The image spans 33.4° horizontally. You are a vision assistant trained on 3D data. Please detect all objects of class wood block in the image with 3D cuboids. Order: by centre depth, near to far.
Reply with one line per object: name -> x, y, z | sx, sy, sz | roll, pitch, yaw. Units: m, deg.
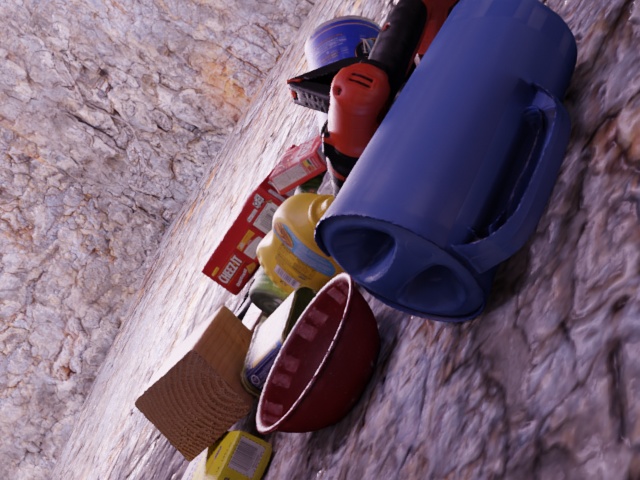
wood block -> -0.124, 0.153, 1.191 | 0.091, 0.090, 0.206 | -42, 4, 10

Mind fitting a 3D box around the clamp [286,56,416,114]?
clamp -> 0.070, -0.174, 1.148 | 0.164, 0.210, 0.036 | -63, -33, -46

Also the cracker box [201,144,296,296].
cracker box -> -0.080, -0.035, 1.567 | 0.164, 0.072, 0.213 | -55, 2, 25

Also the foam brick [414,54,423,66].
foam brick -> 0.134, -0.184, 1.051 | 0.078, 0.053, 0.051 | -20, 16, 4

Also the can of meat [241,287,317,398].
can of meat -> -0.032, 0.109, 1.121 | 0.084, 0.057, 0.102 | -48, 17, 39

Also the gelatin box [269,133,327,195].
gelatin box -> -0.017, -0.099, 1.318 | 0.073, 0.030, 0.089 | -28, 17, 26

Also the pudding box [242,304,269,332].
pudding box -> -0.066, 0.095, 1.351 | 0.113, 0.039, 0.090 | -60, 11, -12

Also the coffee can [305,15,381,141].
coffee can -> 0.041, -0.188, 1.302 | 0.103, 0.102, 0.140 | -49, 41, 45

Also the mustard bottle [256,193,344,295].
mustard bottle -> -0.007, 0.001, 1.106 | 0.058, 0.096, 0.192 | -47, -5, -24

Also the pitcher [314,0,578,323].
pitcher -> 0.112, -0.070, 0.797 | 0.242, 0.149, 0.145 | -62, -16, -23

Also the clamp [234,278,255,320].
clamp -> -0.075, 0.065, 1.459 | 0.171, 0.039, 0.120 | -59, 1, 6

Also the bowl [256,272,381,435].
bowl -> 0.007, 0.111, 0.946 | 0.162, 0.055, 0.162 | -56, 12, 18

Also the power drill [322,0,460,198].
power drill -> 0.060, -0.131, 0.910 | 0.184, 0.057, 0.187 | 93, -160, -63

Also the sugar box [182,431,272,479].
sugar box -> -0.107, 0.249, 1.122 | 0.093, 0.048, 0.176 | -63, 13, -18
